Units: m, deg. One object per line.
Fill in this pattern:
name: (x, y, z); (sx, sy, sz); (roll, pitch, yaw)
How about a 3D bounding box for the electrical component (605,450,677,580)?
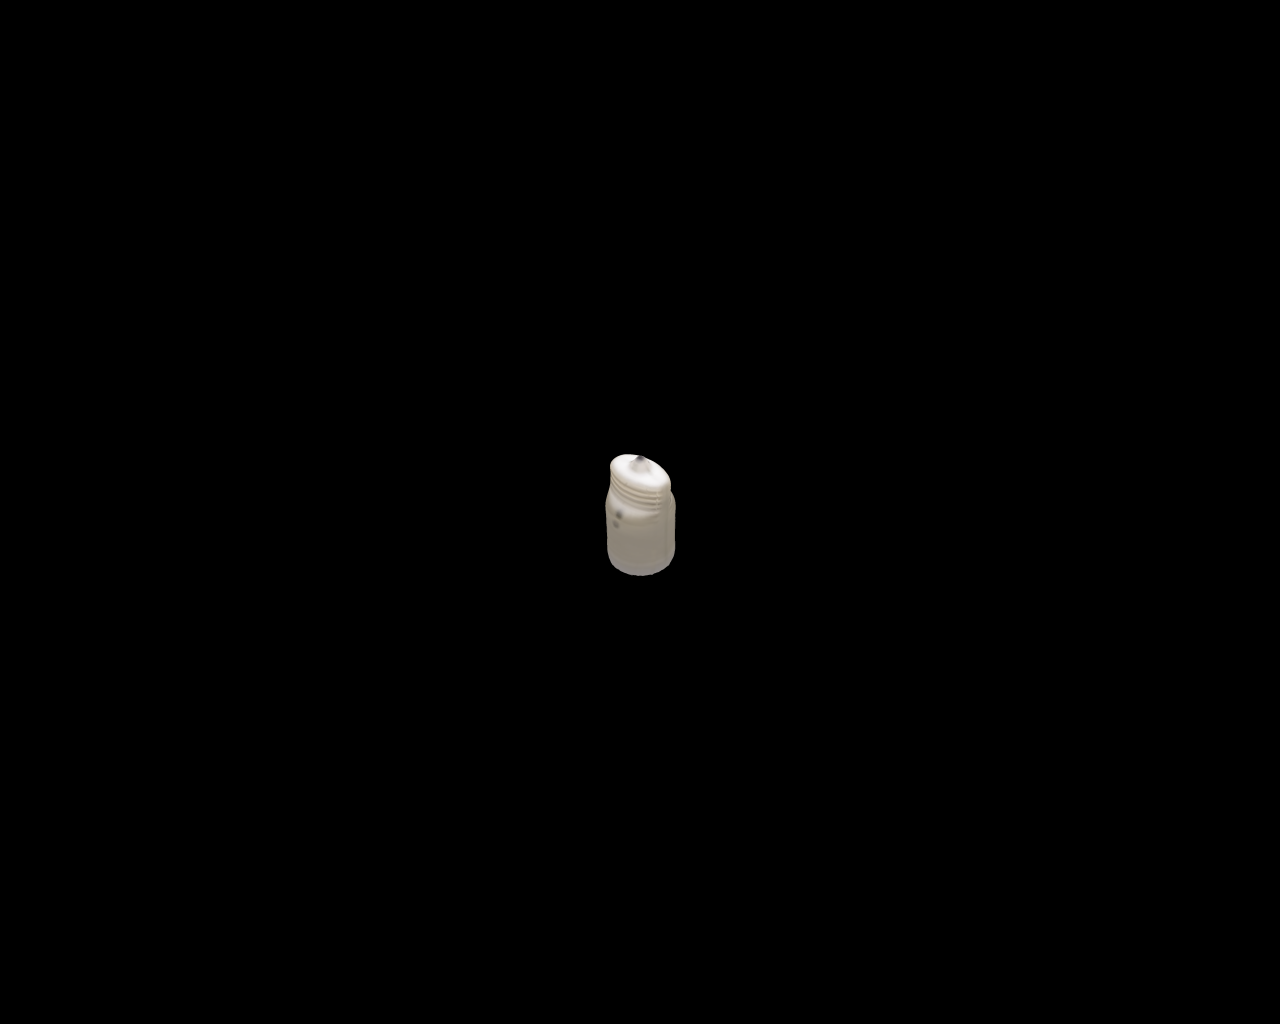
electrical component: (0.001, -0.003, 0.650); (0.043, 0.080, 0.043); (0, 40, 0)
